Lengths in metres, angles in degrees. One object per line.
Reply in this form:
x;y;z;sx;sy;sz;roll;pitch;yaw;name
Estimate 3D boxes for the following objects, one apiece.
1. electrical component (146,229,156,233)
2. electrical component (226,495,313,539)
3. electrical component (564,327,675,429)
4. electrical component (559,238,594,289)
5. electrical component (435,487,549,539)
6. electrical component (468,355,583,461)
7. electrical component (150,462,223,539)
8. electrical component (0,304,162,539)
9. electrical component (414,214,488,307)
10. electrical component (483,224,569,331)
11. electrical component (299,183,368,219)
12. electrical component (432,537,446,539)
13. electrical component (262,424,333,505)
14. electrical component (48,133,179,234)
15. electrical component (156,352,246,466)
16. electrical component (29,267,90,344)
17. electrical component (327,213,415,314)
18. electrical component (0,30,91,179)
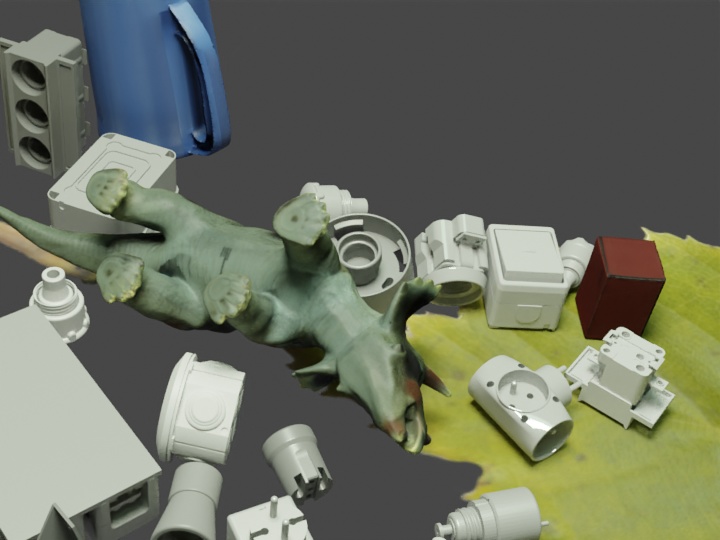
-0.154;-0.022;0.941;0.062;0.048;0.048;29;46;12;electrical component
-0.055;0.180;0.709;0.047;0.076;0.065;-14;47;-23;electrical component
0.212;0.084;0.865;0.081;0.063;0.042;30;45;23;electrical component
0.192;0.000;0.976;0.035;0.035;0.061;21;45;14;electrical component
0.091;0.178;0.760;0.078;0.040;0.040;-7;44;-16;electrical component
0.140;0.100;0.848;0.079;0.044;0.077;-26;52;-24;electrical component
-0.116;0.166;0.743;0.044;0.044;0.065;7;38;-1;electrical component
-0.233;0.120;0.759;0.105;0.060;0.186;-24;51;-31;electrical component
0.081;-0.004;0.939;0.058;0.078;0.057;12;59;-25;electrical component
0.143;-0.001;0.949;0.062;0.061;0.096;3;42;-6;electrical component
-0.024;-0.057;0.999;0.062;0.048;0.048;-2;43;-21;electrical component
0.045;0.213;0.715;0.040;0.040;0.078;15;43;8;electrical component
-0.045;0.142;0.781;0.040;0.040;0.046;-14;53;-23;electrical component
-0.220;-0.064;0.965;0.078;0.057;0.113;17;43;10;electrical component
-0.115;0.103;0.782;0.051;0.080;0.080;13;42;-2;electrical component
-0.243;0.026;0.860;0.048;0.062;0.048;4;42;-4;electrical component
0.000;0.000;0.942;0.099;0.064;0.099;-1;54;1;electrical component
-0.291;-0.157;1.009;0.079;0.121;0.063;19;41;12;electrical component
